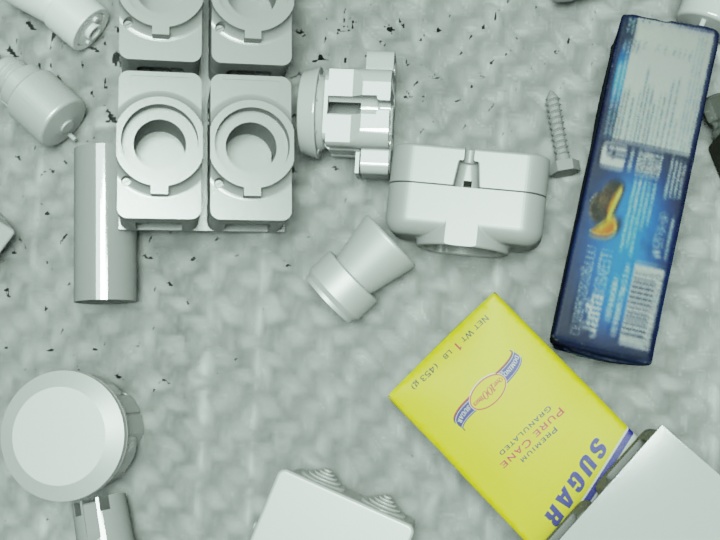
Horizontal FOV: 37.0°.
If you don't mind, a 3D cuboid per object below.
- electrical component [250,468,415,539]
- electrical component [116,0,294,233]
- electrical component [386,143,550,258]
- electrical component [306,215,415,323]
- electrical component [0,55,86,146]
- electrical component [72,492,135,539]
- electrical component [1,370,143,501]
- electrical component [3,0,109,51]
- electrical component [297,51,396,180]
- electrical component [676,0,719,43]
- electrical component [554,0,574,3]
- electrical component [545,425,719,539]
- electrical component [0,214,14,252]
[{"bbox_3d":[-0.021,0.176,0.654,0.100,0.048,0.099,22,88,10],"label":"electrical component"},{"bbox_3d":[-0.097,-0.120,0.674,0.105,0.060,0.186,0,83,-10],"label":"electrical component"},{"bbox_3d":[0.066,-0.041,0.662,0.095,0.054,0.059,6,85,9],"label":"electrical component"},{"bbox_3d":[0.000,0.000,0.672,0.055,0.045,0.045,-44,80,2],"label":"electrical component"},{"bbox_3d":[-0.219,-0.117,0.717,0.078,0.040,0.040,41,91,10],"label":"electrical component"},{"bbox_3d":[-0.162,0.168,0.681,0.040,0.040,0.046,-14,77,6],"label":"electrical component"},{"bbox_3d":[-0.181,0.104,0.683,0.080,0.051,0.080,-1,84,8],"label":"electrical component"},{"bbox_3d":[-0.202,-0.179,0.721,0.065,0.044,0.044,40,91,5],"label":"electrical component"},{"bbox_3d":[-0.008,-0.098,0.677,0.057,0.058,0.078,3,85,5],"label":"electrical component"},{"bbox_3d":[0.225,-0.177,0.660,0.040,0.040,0.078,23,87,10],"label":"electrical component"},{"bbox_3d":[0.146,-0.195,0.672,0.062,0.043,0.043,-16,82,5],"label":"electrical component"},{"bbox_3d":[0.195,0.184,0.571,0.186,0.060,0.105,42,90,11],"label":"electrical component"},{"bbox_3d":[-0.284,-0.039,0.706,0.047,0.083,0.076,-53,42,0],"label":"electrical component"}]
